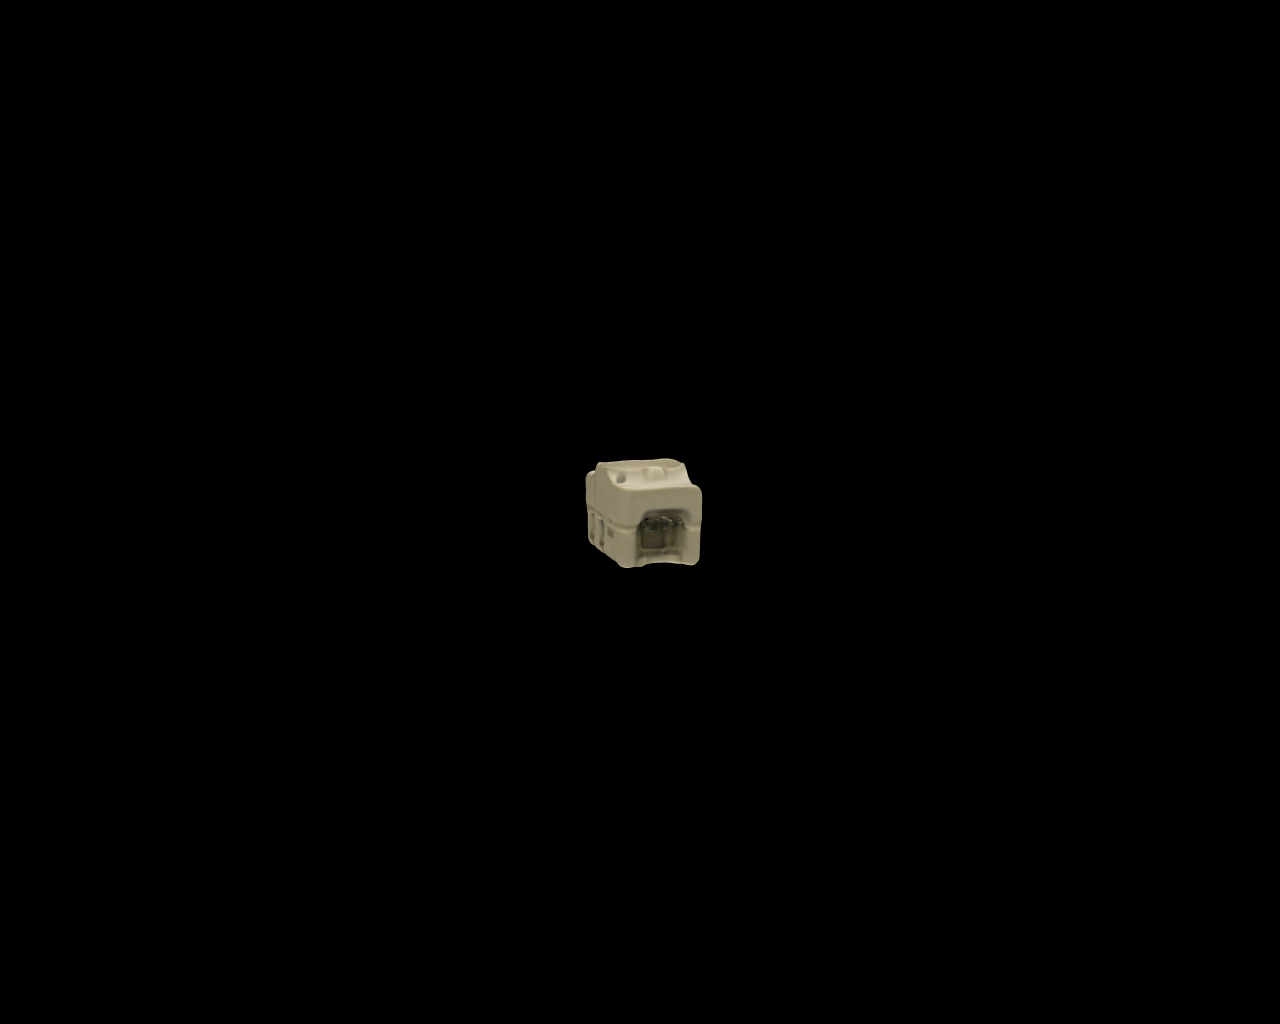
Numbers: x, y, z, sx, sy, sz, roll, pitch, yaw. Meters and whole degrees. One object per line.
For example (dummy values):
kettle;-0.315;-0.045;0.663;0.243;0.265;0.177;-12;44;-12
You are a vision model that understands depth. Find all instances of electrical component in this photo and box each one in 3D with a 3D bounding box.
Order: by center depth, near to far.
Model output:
electrical component;0.001;-0.003;0.650;0.050;0.055;0.089;-3;10;-15
